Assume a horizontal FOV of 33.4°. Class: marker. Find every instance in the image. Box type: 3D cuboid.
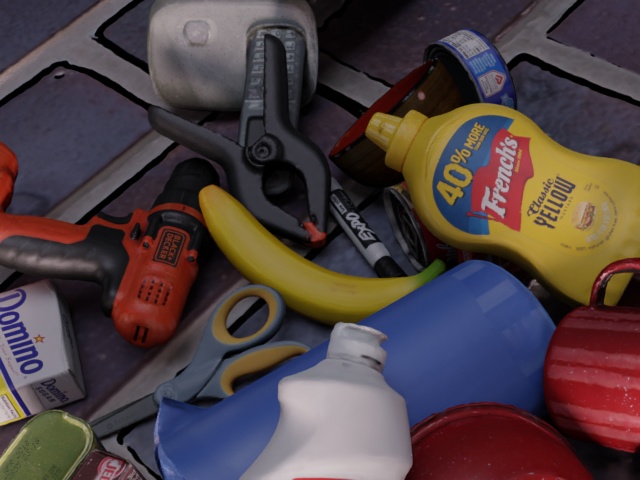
[{"bbox_3d":[0.032,-0.004,0.806,0.020,0.020,0.121,-26,51,-10],"label":"marker"}]

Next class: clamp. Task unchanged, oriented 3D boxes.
[{"bbox_3d":[-0.054,-0.064,0.820,0.120,0.039,0.171,-25,77,5],"label":"clamp"}]

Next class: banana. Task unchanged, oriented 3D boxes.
[{"bbox_3d":[-0.008,0.019,0.769,0.198,0.037,0.069,18,87,18],"label":"banana"}]

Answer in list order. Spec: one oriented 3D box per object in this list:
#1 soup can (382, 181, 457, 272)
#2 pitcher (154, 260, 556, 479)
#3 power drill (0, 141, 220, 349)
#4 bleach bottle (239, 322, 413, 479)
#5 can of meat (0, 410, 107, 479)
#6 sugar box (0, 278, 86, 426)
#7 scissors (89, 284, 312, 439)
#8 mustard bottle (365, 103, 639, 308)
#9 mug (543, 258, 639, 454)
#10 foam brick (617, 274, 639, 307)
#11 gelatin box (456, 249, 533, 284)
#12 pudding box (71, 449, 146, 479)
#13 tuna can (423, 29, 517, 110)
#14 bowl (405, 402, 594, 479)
[{"bbox_3d":[0.106,-0.027,0.778,0.102,0.068,0.068,-24,51,-9],"label":"soup can"},{"bbox_3d":[0.036,0.124,0.643,0.242,0.149,0.145,-31,37,-18],"label":"pitcher"},{"bbox_3d":[-0.174,-0.017,0.798,0.187,0.057,0.184,16,43,-4],"label":"power drill"},{"bbox_3d":[-0.019,0.160,0.520,0.102,0.068,0.251,19,73,-10],"label":"bleach bottle"},{"bbox_3d":[-0.169,0.168,0.665,0.058,0.084,0.102,18,56,25],"label":"can of meat"},{"bbox_3d":[-0.264,0.096,0.769,0.176,0.048,0.093,-21,50,-4],"label":"sugar box"},{"bbox_3d":[-0.100,0.088,0.746,0.202,0.016,0.096,-10,72,5],"label":"scissors"},{"bbox_3d":[0.117,-0.034,0.685,0.192,0.058,0.096,27,85,11],"label":"mustard bottle"},{"bbox_3d":[0.181,0.068,0.606,0.093,0.117,0.082,-15,11,-42],"label":"mug"},{"bbox_3d":[0.225,0.015,0.730,0.051,0.053,0.078,13,54,21],"label":"foam brick"},{"bbox_3d":[0.138,-0.001,0.746,0.089,0.073,0.030,-25,51,-9],"label":"gelatin box"},{"bbox_3d":[-0.133,0.195,0.630,0.039,0.090,0.113,12,55,34],"label":"pudding box"},{"bbox_3d":[0.118,-0.122,0.842,0.033,0.086,0.086,-27,51,-13],"label":"tuna can"},{"bbox_3d":[0.101,0.168,0.567,0.161,0.055,0.162,3,82,-21],"label":"bowl"}]
